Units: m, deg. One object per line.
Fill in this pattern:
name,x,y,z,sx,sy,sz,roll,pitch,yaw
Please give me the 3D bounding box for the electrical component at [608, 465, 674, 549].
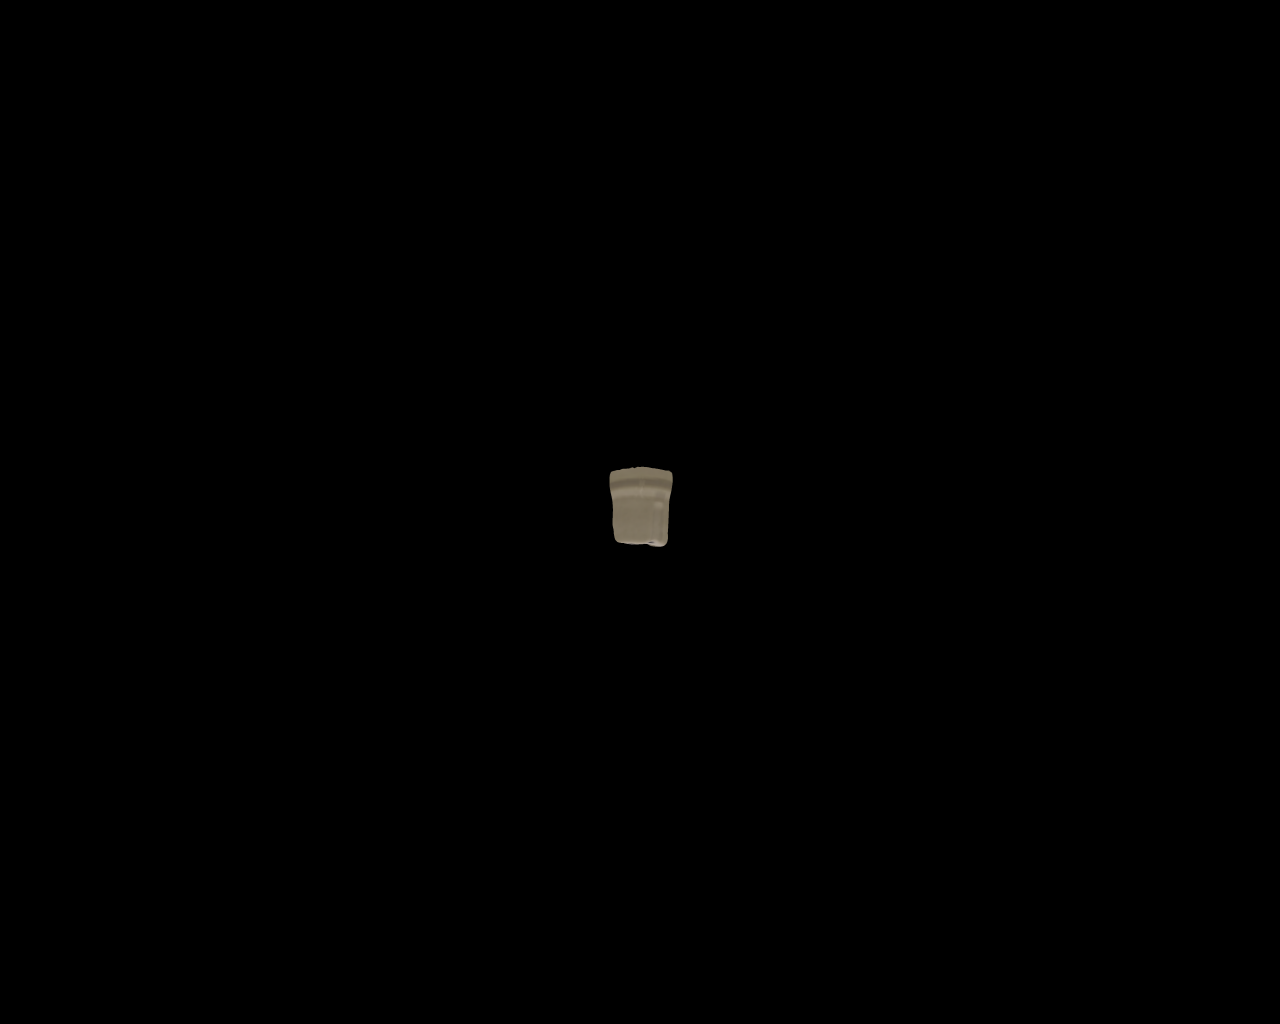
electrical component,0.001,-0.003,0.650,0.040,0.046,0.040,0,-8,0
